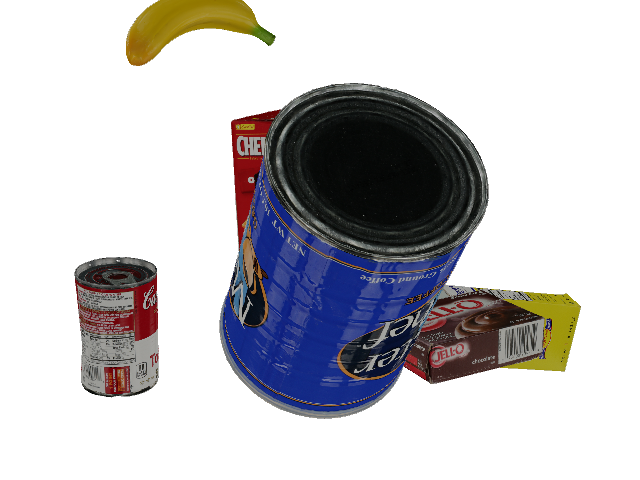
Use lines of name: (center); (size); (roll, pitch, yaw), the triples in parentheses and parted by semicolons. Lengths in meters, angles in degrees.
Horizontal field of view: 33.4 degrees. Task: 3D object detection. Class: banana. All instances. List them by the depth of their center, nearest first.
banana: (-0.123, -0.208, 1.019); (0.070, 0.037, 0.197); (45, 39, 19)

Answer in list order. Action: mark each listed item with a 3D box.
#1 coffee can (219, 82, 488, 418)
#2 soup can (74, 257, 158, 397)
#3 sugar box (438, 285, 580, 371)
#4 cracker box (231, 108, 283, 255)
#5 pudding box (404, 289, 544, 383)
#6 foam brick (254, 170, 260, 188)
coffee can: (0.011, 0.009, 0.521); (0.102, 0.103, 0.140); (0, -37, -15)
soup can: (-0.171, 0.073, 0.901); (0.068, 0.102, 0.068); (1, 18, -1)
sugar box: (0.224, 0.109, 1.312); (0.176, 0.093, 0.048); (3, 18, -17)
cracker box: (-0.016, -0.013, 0.996); (0.072, 0.214, 0.164); (2, 12, 19)
pudding box: (0.113, 0.077, 0.877); (0.113, 0.039, 0.090); (-8, 17, -25)
foam brick: (-0.001, -0.036, 0.748); (0.051, 0.053, 0.078); (35, 59, 28)
